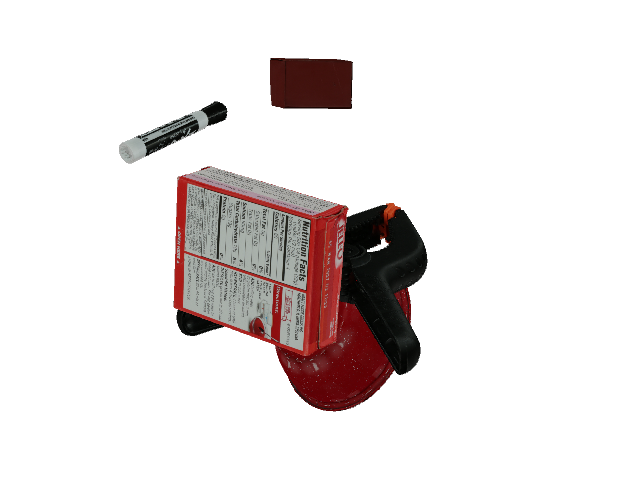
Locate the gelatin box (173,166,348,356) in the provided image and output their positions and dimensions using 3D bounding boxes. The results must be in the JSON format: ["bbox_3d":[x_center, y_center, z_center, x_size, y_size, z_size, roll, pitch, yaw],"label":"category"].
[{"bbox_3d":[-0.031,0.009,0.534,0.089,0.073,0.030,17,24,30],"label":"gelatin box"}]

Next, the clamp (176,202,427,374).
[{"bbox_3d":[0.007,0.024,0.743,0.165,0.036,0.209,6,26,16],"label":"clamp"}]

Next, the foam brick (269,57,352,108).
[{"bbox_3d":[-0.010,-0.167,1.136,0.078,0.051,0.053,-2,12,-19],"label":"foam brick"}]

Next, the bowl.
[{"bbox_3d":[0.007,0.079,1.021,0.162,0.162,0.055,0,-19,45],"label":"bowl"}]

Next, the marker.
[{"bbox_3d":[-0.126,-0.097,0.940,0.020,0.020,0.120,0,23,43],"label":"marker"}]
